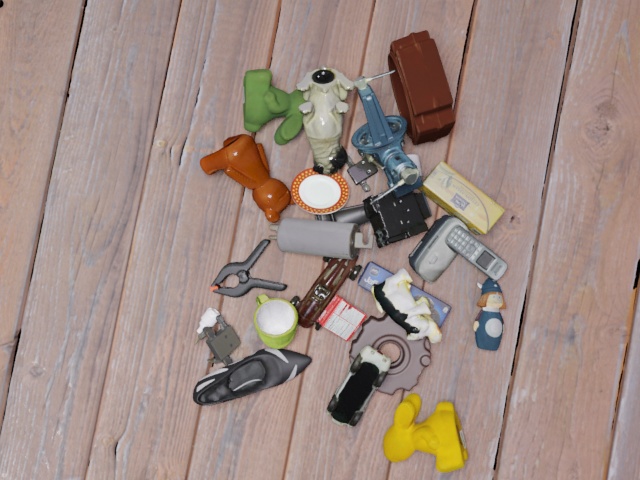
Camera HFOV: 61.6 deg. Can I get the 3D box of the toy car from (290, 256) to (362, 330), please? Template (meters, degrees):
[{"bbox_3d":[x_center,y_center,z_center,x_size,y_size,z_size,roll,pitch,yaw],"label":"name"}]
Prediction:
[{"bbox_3d":[0.011,0.105,1.184,0.089,0.053,0.202,36,91,7],"label":"toy car"}]

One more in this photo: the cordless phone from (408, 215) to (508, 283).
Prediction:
[{"bbox_3d":[0.296,0.049,1.155,0.184,0.089,0.146,37,90,0],"label":"cordless phone"}]

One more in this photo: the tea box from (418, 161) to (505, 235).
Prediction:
[{"bbox_3d":[0.299,-0.088,1.151,0.170,0.098,0.068,40,91,3],"label":"tea box"}]

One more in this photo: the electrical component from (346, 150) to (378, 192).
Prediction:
[{"bbox_3d":[0.097,-0.156,1.204,0.063,0.021,0.094,-31,84,1],"label":"electrical component"}]

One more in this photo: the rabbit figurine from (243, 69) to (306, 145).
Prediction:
[{"bbox_3d":[-0.081,-0.293,1.178,0.170,0.121,0.159,-1,91,-11],"label":"rabbit figurine"}]

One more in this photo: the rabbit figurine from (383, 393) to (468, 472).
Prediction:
[{"bbox_3d":[0.209,0.412,1.130,0.173,0.122,0.162,-21,83,21],"label":"rabbit figurine"}]

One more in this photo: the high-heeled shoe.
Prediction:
[{"bbox_3d":[-0.143,0.290,1.137,0.249,0.145,0.086,-18,88,4],"label":"high-heeled shoe"}]

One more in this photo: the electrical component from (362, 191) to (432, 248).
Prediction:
[{"bbox_3d":[0.171,-0.057,1.158,0.134,0.058,0.115,-21,89,-21],"label":"electrical component"}]

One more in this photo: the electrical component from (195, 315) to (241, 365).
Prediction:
[{"bbox_3d":[-0.224,0.226,1.184,0.078,0.045,0.102,-48,117,-34],"label":"electrical component"}]

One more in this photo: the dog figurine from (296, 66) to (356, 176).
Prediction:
[{"bbox_3d":[0.013,-0.255,1.163,0.121,0.190,0.172,9,58,9],"label":"dog figurine"}]

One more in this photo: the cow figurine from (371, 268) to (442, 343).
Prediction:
[{"bbox_3d":[0.178,0.149,1.102,0.098,0.068,0.167,-30,83,7],"label":"cow figurine"}]

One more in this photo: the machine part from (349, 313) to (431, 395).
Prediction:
[{"bbox_3d":[0.151,0.246,1.166,0.179,0.056,0.179,0,88,5],"label":"machine part"}]

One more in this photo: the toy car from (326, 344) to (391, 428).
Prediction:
[{"bbox_3d":[0.079,0.310,1.122,0.073,0.056,0.201,29,113,7],"label":"toy car"}]

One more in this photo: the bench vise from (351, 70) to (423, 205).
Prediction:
[{"bbox_3d":[0.124,-0.208,1.076,0.129,0.224,0.240,-19,124,10],"label":"bench vise"}]

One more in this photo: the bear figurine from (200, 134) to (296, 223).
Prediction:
[{"bbox_3d":[-0.148,-0.134,1.186,0.120,0.132,0.195,-51,119,-32],"label":"bear figurine"}]

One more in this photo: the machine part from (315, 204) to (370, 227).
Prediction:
[{"bbox_3d":[0.059,-0.049,1.194,0.139,0.039,0.084,-12,82,4],"label":"machine part"}]

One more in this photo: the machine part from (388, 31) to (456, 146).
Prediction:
[{"bbox_3d":[0.205,-0.308,1.114,0.087,0.201,0.201,-18,87,5],"label":"machine part"}]

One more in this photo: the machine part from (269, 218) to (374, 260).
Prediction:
[{"bbox_3d":[-0.002,-0.003,1.152,0.243,0.079,0.079,6,88,21],"label":"machine part"}]

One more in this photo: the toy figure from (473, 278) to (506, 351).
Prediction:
[{"bbox_3d":[0.369,0.158,1.158,0.064,0.058,0.154,9,85,-35],"label":"toy figure"}]

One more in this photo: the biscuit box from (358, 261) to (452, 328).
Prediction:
[{"bbox_3d":[0.181,0.119,1.167,0.203,0.059,0.062,29,90,5],"label":"biscuit box"}]
